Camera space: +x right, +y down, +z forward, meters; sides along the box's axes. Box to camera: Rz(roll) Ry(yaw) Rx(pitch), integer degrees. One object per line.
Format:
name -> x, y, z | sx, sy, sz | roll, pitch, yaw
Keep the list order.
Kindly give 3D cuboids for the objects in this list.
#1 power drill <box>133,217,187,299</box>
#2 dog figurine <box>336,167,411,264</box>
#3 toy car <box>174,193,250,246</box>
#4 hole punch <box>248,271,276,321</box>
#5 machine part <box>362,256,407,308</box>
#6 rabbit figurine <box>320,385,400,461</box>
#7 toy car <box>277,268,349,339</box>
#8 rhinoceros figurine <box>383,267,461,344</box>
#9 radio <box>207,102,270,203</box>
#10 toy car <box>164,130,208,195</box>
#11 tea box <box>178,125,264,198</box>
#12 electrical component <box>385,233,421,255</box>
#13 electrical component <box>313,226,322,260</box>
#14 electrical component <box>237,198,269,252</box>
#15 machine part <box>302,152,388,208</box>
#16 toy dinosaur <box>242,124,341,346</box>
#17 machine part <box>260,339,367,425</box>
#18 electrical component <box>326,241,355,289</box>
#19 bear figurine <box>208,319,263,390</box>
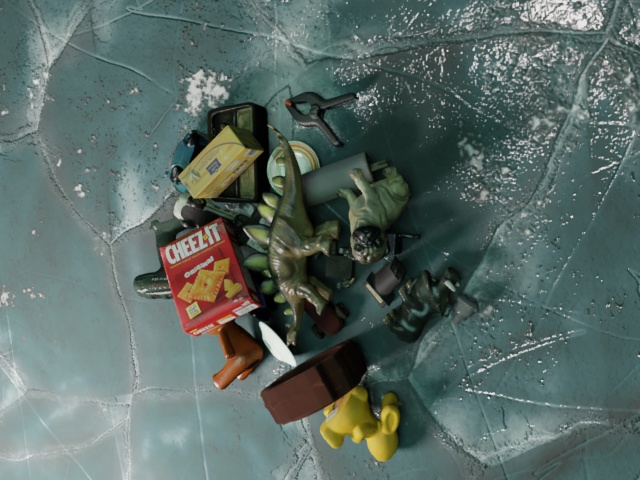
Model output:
power drill -> -0.336, 0.044, 1.298 | 0.232, 0.086, 0.207 | -13, 72, 12
dog figurine -> 0.128, -0.038, 1.089 | 0.172, 0.121, 0.190 | -6, 63, -13
toy car -> -0.246, -0.047, 1.275 | 0.202, 0.056, 0.073 | 23, 116, -10
hole punch -> -0.152, 0.127, 1.243 | 0.116, 0.142, 0.092 | 32, 81, 11
machine part -> 0.140, 0.091, 1.145 | 0.084, 0.039, 0.138 | 52, 146, 16
rabbit figurine -> 0.108, 0.401, 1.177 | 0.173, 0.122, 0.162 | 45, 97, -1
toy car -> -0.023, 0.133, 1.229 | 0.089, 0.053, 0.202 | -45, 82, 12
rhinoceros figurine -> 0.216, 0.133, 1.127 | 0.112, 0.073, 0.190 | 39, 105, 16
radio -> -0.192, -0.200, 1.266 | 0.131, 0.073, 0.229 | 0, 92, 21
toy car -> -0.322, -0.186, 1.305 | 0.103, 0.109, 0.161 | 12, 88, 38
tea box -> -0.218, -0.169, 1.189 | 0.169, 0.098, 0.068 | -39, 80, 18
electrical component -> 0.154, 0.006, 1.146 | 0.119, 0.075, 0.047 | 5, 94, 18
electrical component -> -0.003, -0.004, 1.221 | 0.063, 0.021, 0.094 | 35, 106, 41
electrical component -> -0.107, -0.029, 1.227 | 0.115, 0.058, 0.134 | 33, 106, -18
machine part -> 0.032, -0.130, 1.173 | 0.243, 0.079, 0.079 | -19, 86, 14
toy dinosaur -> -0.061, 0.000, 1.138 | 0.199, 0.105, 0.470 | 7, 101, 10
machine part -> -0.009, 0.304, 1.153 | 0.201, 0.201, 0.087 | -30, 85, 19
electrical component -> 0.049, 0.057, 1.202 | 0.078, 0.045, 0.102 | 12, 97, 19
bear figurine -> -0.229, 0.233, 1.279 | 0.196, 0.120, 0.132 | 46, 110, 14
